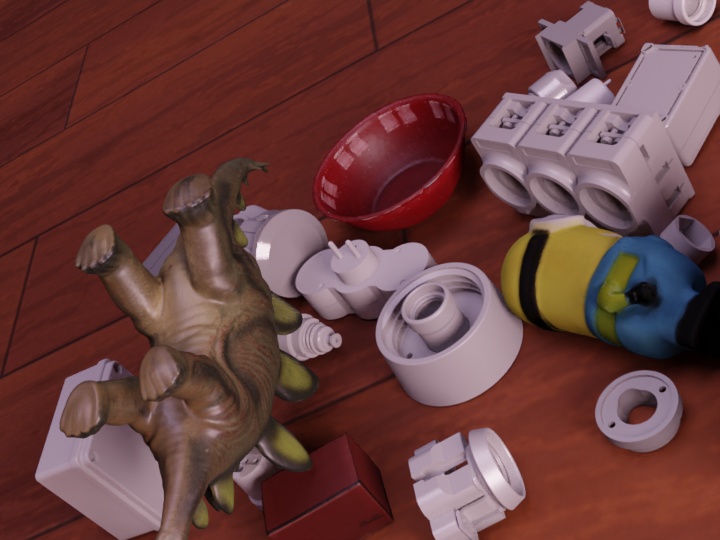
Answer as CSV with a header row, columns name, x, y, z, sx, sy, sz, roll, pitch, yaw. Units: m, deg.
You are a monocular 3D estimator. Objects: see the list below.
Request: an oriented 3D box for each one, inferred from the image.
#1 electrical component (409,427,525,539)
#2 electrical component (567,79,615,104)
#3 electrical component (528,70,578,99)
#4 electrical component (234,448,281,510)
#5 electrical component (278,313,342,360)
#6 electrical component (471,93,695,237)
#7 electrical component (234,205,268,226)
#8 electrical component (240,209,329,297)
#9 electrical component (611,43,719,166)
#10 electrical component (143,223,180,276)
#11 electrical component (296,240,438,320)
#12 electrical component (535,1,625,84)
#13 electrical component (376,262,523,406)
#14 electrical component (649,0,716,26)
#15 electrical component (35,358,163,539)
name,x,y,z,sx,sy,sz,roll,pitch,yaw
electrical component,0.072,0.140,0.713,0.057,0.058,0.078,-31,36,15
electrical component,0.187,-0.130,0.922,0.078,0.040,0.040,-37,36,2
electrical component,0.163,-0.146,0.957,0.062,0.043,0.043,-38,36,3
electrical component,-0.076,0.158,0.829,0.040,0.046,0.040,-23,39,20
electrical component,-0.048,0.057,0.920,0.078,0.040,0.040,2,52,42
electrical component,0.169,-0.079,0.841,0.150,0.089,0.061,19,64,49
electrical component,-0.113,-0.013,1.035,0.095,0.059,0.054,-48,37,-13
electrical component,-0.073,-0.017,0.989,0.051,0.080,0.080,8,56,51
electrical component,0.244,-0.124,0.857,0.062,0.061,0.096,16,69,48
electrical component,-0.175,0.002,1.070,0.061,0.061,0.096,14,60,47
electrical component,0.000,0.000,0.912,0.138,0.073,0.052,-3,48,38
electrical component,0.206,-0.212,0.996,0.064,0.042,0.081,-38,37,-5
electrical component,0.063,0.043,0.824,0.108,0.060,0.108,-23,39,20
electrical component,0.287,-0.239,0.959,0.040,0.040,0.046,-45,31,-10
electrical component,-0.202,0.149,0.894,0.056,0.108,0.108,-23,39,24
